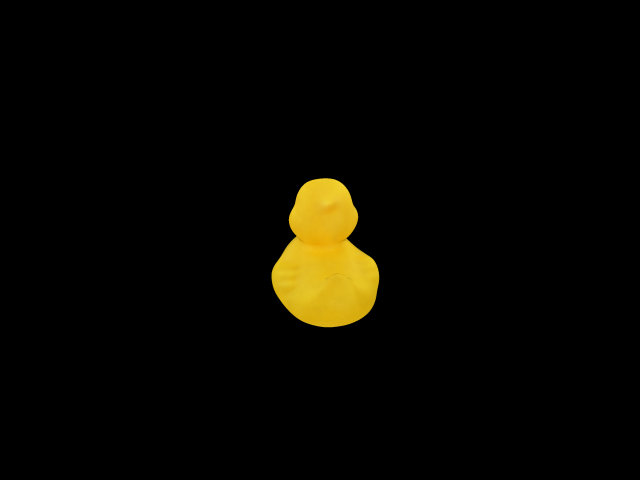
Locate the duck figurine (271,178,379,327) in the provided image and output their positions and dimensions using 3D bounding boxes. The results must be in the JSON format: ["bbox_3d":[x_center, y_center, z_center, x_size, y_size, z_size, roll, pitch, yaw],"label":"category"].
[{"bbox_3d":[0.004,0.001,0.400,0.077,0.086,0.104,-6,32,-9],"label":"duck figurine"}]
